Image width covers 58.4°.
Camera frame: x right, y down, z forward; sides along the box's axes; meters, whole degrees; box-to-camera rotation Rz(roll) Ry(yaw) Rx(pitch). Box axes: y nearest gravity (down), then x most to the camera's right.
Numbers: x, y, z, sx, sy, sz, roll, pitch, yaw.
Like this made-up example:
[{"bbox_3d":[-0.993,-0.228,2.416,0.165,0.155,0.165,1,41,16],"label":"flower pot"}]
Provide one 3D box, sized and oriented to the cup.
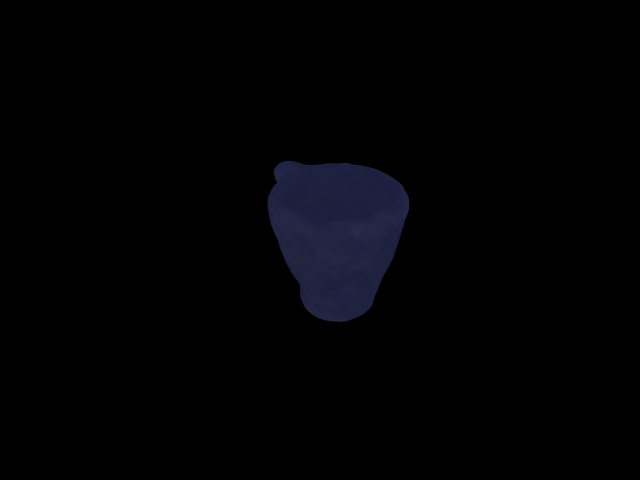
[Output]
[{"bbox_3d":[0.004,0.001,0.400,0.092,0.095,0.117,-22,39,-30],"label":"cup"}]
